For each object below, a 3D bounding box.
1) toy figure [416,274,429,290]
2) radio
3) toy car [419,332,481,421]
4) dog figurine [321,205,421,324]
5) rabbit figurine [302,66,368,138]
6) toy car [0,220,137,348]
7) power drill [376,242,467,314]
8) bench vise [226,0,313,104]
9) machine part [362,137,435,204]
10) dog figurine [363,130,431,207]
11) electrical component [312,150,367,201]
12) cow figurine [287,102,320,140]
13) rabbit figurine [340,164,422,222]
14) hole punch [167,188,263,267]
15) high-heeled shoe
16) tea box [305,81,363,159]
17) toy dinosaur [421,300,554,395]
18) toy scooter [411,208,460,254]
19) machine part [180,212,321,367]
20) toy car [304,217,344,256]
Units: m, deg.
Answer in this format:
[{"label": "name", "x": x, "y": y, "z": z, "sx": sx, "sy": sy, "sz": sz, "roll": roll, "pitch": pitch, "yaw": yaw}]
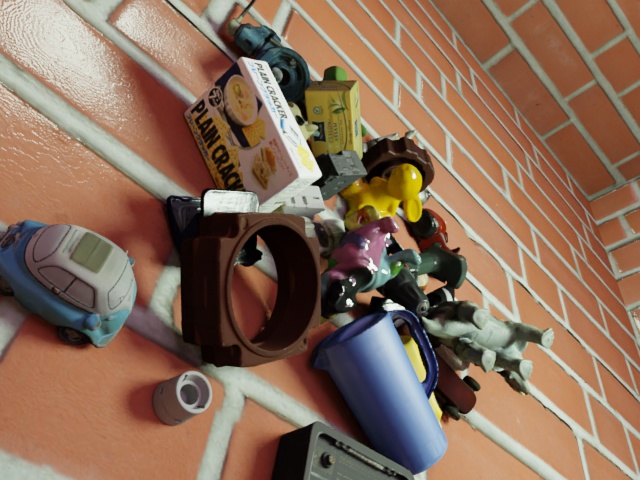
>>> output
[{"label": "toy figure", "x": 0.196, "y": 0.092, "z": 1.158, "sx": 0.154, "sy": 0.058, "sz": 0.064, "roll": -8, "pitch": 100, "yaw": -56}, {"label": "radio", "x": 0.040, "y": 0.352, "z": 0.738, "sx": 0.229, "sy": 0.073, "sz": 0.131, "roll": 39, "pitch": 39, "yaw": -27}, {"label": "toy car", "x": 0.236, "y": 0.266, "z": 1.057, "sx": 0.202, "sy": 0.053, "sz": 0.089, "roll": 46, "pitch": 74, "yaw": -15}, {"label": "dog figurine", "x": 0.043, "y": 0.047, "z": 0.910, "sx": 0.108, "sy": 0.219, "sz": 0.192, "roll": 57, "pitch": -6, "yaw": -23}, {"label": "rabbit figurine", "x": 0.050, "y": -0.288, "z": 1.219, "sx": 0.170, "sy": 0.121, "sz": 0.159, "roll": 21, "pitch": 40, "yaw": -62}, {"label": "toy car", "x": -0.262, "y": 0.034, "z": 0.583, "sx": 0.161, "sy": 0.103, "sz": 0.109, "roll": 43, "pitch": 36, "yaw": -25}, {"label": "power drill", "x": 0.183, "y": 0.067, "z": 1.026, "sx": 0.207, "sy": 0.085, "sz": 0.232, "roll": -11, "pitch": 28, "yaw": -32}, {"label": "bench vise", "x": -0.105, "y": -0.346, "z": 1.059, "sx": 0.223, "sy": 0.129, "sz": 0.241, "roll": 50, "pitch": 25, "yaw": -20}, {"label": "machine part", "x": 0.166, "y": -0.155, "z": 1.212, "sx": 0.179, "sy": 0.179, "sz": 0.056, "roll": 30, "pitch": 42, "yaw": -35}, {"label": "dog figurine", "x": 0.179, "y": -0.158, "z": 1.309, "sx": 0.172, "sy": 0.121, "sz": 0.190, "roll": -14, "pitch": 94, "yaw": -19}, {"label": "electrical component", "x": 0.022, "y": -0.125, "z": 1.054, "sx": 0.134, "sy": 0.115, "sz": 0.058, "roll": -11, "pitch": 76, "yaw": -53}, {"label": "cow figurine", "x": -0.066, "y": -0.186, "z": 1.015, "sx": 0.127, "sy": 0.085, "sz": 0.195, "roll": 37, "pitch": 44, "yaw": -37}, {"label": "rabbit figurine", "x": 0.151, "y": -0.091, "z": 1.139, "sx": 0.162, "sy": 0.173, "sz": 0.122, "roll": 23, "pitch": 43, "yaw": -35}, {"label": "hole punch", "x": -0.157, "y": -0.016, "z": 0.785, "sx": 0.142, "sy": 0.092, "sz": 0.115, "roll": -1, "pitch": 93, "yaw": -55}, {"label": "high-heeled shoe", "x": 0.185, "y": 0.116, "z": 1.073, "sx": 0.249, "sy": 0.086, "sz": 0.145, "roll": -40, "pitch": 117, "yaw": -37}, {"label": "tea box", "x": 0.031, "y": -0.234, "z": 1.097, "sx": 0.068, "sy": 0.098, "sz": 0.169, "roll": -64, "pitch": 151, "yaw": -51}, {"label": "toy dinosaur", "x": 0.287, "y": 0.175, "z": 1.013, "sx": 0.404, "sy": 0.192, "sz": 0.131, "roll": 28, "pitch": 78, "yaw": -28}, {"label": "toy scooter", "x": 0.298, "y": 0.006, "z": 1.336, "sx": 0.135, "sy": 0.075, "sz": 0.184, "roll": -4, "pitch": 70, "yaw": -53}, {"label": "machine part", "x": -0.086, "y": 0.063, "z": 0.733, "sx": 0.201, "sy": 0.087, "sz": 0.201, "roll": 1, "pitch": 88, "yaw": -53}, {"label": "toy car", "x": -0.002, "y": -0.003, "z": 0.979, "sx": 0.201, "sy": 0.056, "sz": 0.073, "roll": 0, "pitch": 64, "yaw": -51}]
